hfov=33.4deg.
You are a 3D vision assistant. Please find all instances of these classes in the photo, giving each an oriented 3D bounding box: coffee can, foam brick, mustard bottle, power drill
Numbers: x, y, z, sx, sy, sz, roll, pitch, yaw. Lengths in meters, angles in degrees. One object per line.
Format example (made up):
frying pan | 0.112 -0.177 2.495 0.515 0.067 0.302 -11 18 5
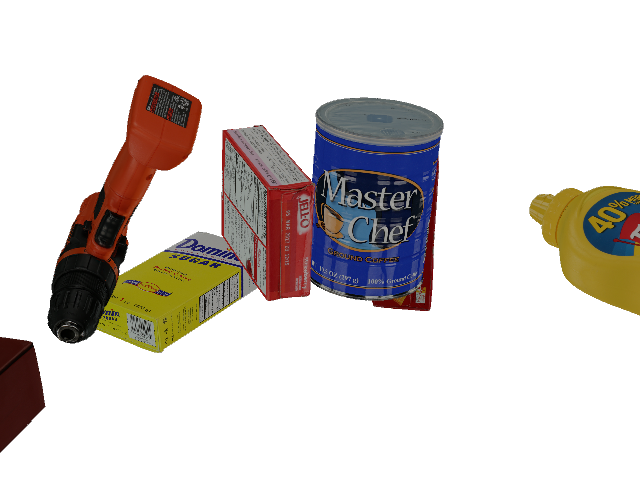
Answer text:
coffee can | 0.042 -0.036 0.880 0.103 0.140 0.103 4 24 -2
foam brick | -0.223 0.103 0.685 0.053 0.051 0.078 6 29 22
mustard bottle | 0.208 0.010 0.662 0.096 0.058 0.192 -27 37 -30
power drill | -0.165 -0.028 0.871 0.057 0.188 0.184 25 31 -18

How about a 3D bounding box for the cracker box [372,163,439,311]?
cracker box | 0.095 -0.041 1.209 0.072 0.164 0.213 2 23 4

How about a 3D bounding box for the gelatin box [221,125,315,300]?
gelatin box | -0.032 -0.017 0.629 0.030 0.073 0.089 -9 31 -21

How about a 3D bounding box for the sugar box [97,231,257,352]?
sugar box | -0.143 0.048 1.091 0.093 0.048 0.175 17 33 28
